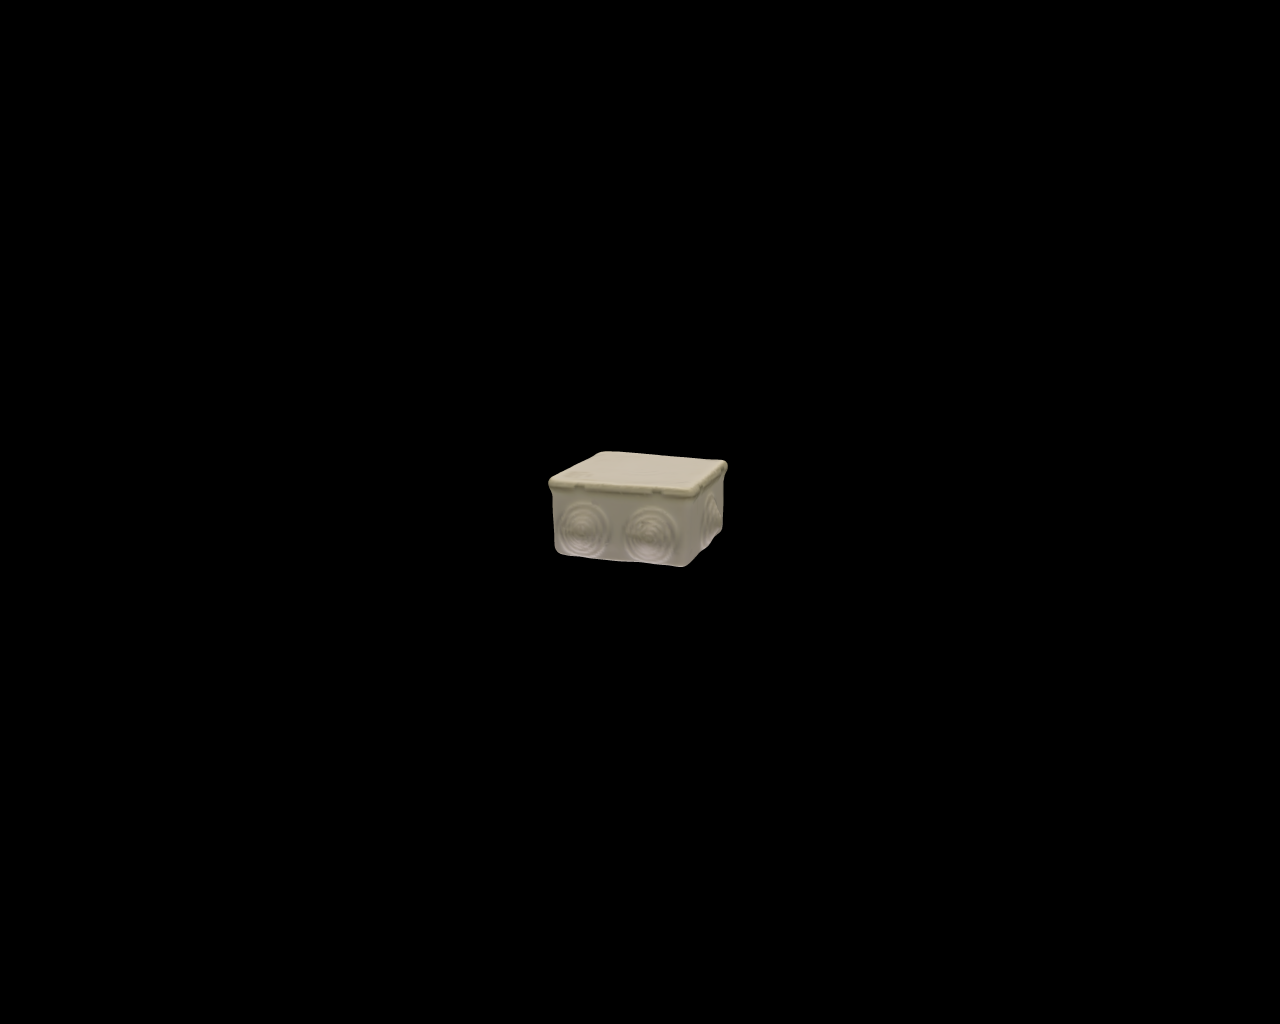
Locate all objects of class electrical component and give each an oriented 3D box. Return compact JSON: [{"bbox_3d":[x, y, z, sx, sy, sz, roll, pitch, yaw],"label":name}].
[{"bbox_3d":[0.001,-0.003,0.650,0.100,0.048,0.100,5,16,18],"label":"electrical component"}]
